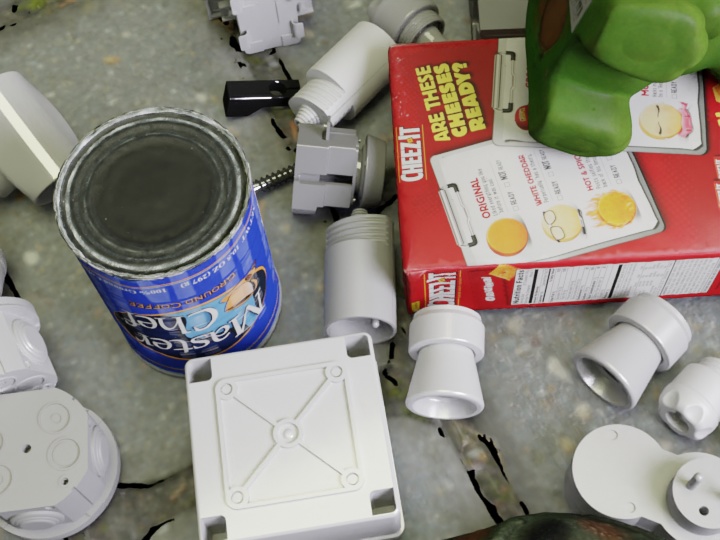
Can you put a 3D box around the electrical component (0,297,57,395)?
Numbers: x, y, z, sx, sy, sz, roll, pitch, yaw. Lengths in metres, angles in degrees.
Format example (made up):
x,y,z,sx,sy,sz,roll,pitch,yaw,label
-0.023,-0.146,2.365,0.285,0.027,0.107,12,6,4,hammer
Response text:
x,y,z,sx,sy,sz,roll,pitch,yaw,label
-0.218,0.054,0.618,0.080,0.080,0.051,-26,71,-10,electrical component

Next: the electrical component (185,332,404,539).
x,y,z,sx,sy,sz,roll,pitch,yaw,label
-0.037,0.099,0.598,0.109,0.056,0.108,-9,63,-2,electrical component

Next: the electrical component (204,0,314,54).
x,y,z,sx,sy,sz,roll,pitch,yaw,label
-0.069,-0.203,0.714,0.079,0.121,0.063,-14,67,-4,electrical component

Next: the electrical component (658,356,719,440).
x,y,z,sx,sy,sz,roll,pitch,yaw,label
0.200,0.066,0.615,0.035,0.035,0.061,41,69,20,electrical component

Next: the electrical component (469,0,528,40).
x,y,z,sx,sy,sz,roll,pitch,yaw,label
0.120,-0.206,0.738,0.089,0.061,0.150,-2,64,2,electrical component

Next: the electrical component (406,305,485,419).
x,y,z,sx,sy,sz,roll,pitch,yaw,label
0.050,0.053,0.623,0.045,0.045,0.055,2,63,4,electrical component

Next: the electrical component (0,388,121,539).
x,y,z,sx,sy,sz,roll,pitch,yaw,label
-0.179,0.108,0.604,0.080,0.051,0.080,-1,64,2,electrical component

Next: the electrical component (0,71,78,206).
x,y,z,sx,sy,sz,roll,pitch,yaw,label
-0.228,-0.074,0.697,0.079,0.043,0.077,-38,88,13,electrical component

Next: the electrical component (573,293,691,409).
x,y,z,sx,sy,sz,roll,pitch,yaw,label
0.158,0.046,0.621,0.055,0.045,0.045,-42,69,-17,electrical component

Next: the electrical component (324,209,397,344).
x,y,z,sx,sy,sz,roll,pitch,yaw,label
0.000,0.000,0.653,0.043,0.043,0.081,-1,64,2,electrical component

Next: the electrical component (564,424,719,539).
x,y,z,sx,sy,sz,roll,pitch,yaw,label
0.180,0.121,0.566,0.138,0.073,0.052,20,66,12,electrical component

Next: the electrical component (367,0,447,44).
x,y,z,sx,sy,sz,roll,pitch,yaw,label
0.037,-0.164,0.732,0.043,0.043,0.062,-38,69,-15,electrical component

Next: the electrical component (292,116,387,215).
x,y,z,sx,sy,sz,roll,pitch,yaw,label
-0.013,-0.063,0.679,0.055,0.066,0.048,5,29,-3,electrical component

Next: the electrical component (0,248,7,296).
x,y,z,sx,sy,sz,roll,pitch,yaw,label
-0.237,0.012,0.658,0.035,0.035,0.061,-8,47,-1,electrical component

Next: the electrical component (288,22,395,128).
x,y,z,sx,sy,sz,roll,pitch,yaw,label
-0.013,-0.122,0.714,0.043,0.043,0.081,37,71,19,electrical component
